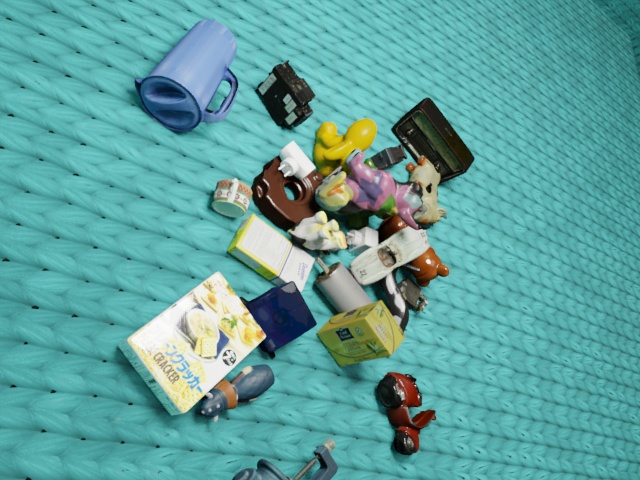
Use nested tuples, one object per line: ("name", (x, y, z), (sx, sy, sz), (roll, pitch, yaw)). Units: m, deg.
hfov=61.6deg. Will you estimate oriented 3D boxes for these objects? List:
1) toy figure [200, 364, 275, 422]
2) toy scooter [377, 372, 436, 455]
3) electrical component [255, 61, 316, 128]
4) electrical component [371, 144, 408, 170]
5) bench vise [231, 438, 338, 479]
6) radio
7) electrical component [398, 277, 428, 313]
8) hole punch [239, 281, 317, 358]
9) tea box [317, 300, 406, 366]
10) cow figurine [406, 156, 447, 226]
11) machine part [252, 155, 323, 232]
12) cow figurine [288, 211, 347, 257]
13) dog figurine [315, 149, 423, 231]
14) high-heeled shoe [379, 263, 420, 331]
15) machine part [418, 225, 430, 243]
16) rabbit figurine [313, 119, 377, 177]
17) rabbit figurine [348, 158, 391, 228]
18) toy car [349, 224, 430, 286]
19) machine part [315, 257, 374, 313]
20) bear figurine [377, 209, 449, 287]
("toy figure", (-0.156, 0.280, 0.992), (0.154, 0.058, 0.064), (-19, 77, -35))
("toy scooter", (0.205, 0.379, 1.215), (0.135, 0.075, 0.184), (-10, 81, -39))
("electrical component", (-0.077, -0.333, 1.262), (0.058, 0.115, 0.134), (-39, 98, -36))
("electrical component", (0.168, -0.211, 1.427), (0.119, 0.075, 0.047), (-22, 87, -38))
("bench vise", (-0.045, 0.464, 0.960), (0.240, 0.129, 0.223), (-37, 94, -33))
("radio", (0.320, -0.275, 1.529), (0.229, 0.131, 0.073), (51, 52, -10))
("electrical component", (0.230, 0.138, 1.349), (0.102, 0.045, 0.078), (46, 53, -13))
("hole punch", (-0.082, 0.153, 1.081), (0.116, 0.092, 0.142), (-31, 96, -37))
("tea box", (0.084, 0.199, 1.132), (0.098, 0.170, 0.068), (54, 50, -5))
("cow figurine", (0.290, -0.123, 1.481), (0.127, 0.085, 0.195), (31, 52, -22))
("machine part", (-0.066, -0.109, 1.218), (0.179, 0.056, 0.179), (14, 64, -31))
("cow figurine", (-0.002, -0.002, 1.201), (0.167, 0.098, 0.068), (35, 40, -63))
("dog figurine", (0.120, -0.087, 1.193), (0.219, 0.108, 0.191), (44, 94, -9))
("high-heeled shoe", (0.148, 0.139, 1.288), (0.086, 0.145, 0.248), (33, 75, -67))
("machine part", (0.267, 0.026, 1.429), (0.084, 0.039, 0.139), (12, 66, -28))
("rabbit figurine", (0.059, -0.228, 1.286), (0.121, 0.173, 0.162), (46, 47, -19))
("rabbit figurine", (0.126, -0.114, 1.351), (0.170, 0.121, 0.159), (-18, 77, -59))
("toy car", (0.161, 0.034, 1.236), (0.202, 0.056, 0.073), (-30, 85, -10))
("machine part", (0.068, 0.135, 1.206), (0.243, 0.079, 0.079), (52, 50, -9))
("bear figurine", (0.242, 0.011, 1.348), (0.196, 0.120, 0.132), (41, 51, -4))
